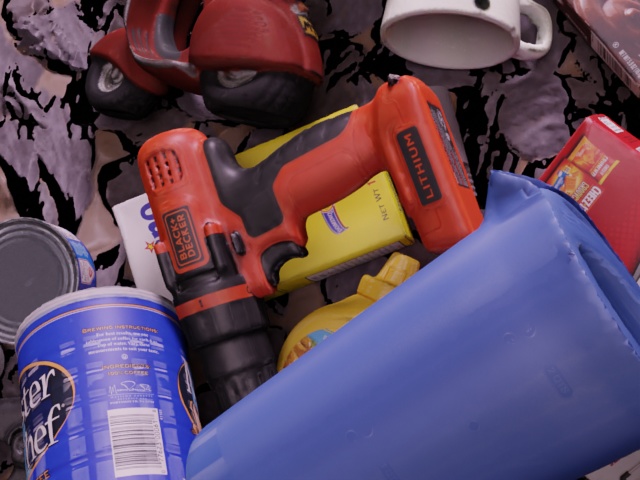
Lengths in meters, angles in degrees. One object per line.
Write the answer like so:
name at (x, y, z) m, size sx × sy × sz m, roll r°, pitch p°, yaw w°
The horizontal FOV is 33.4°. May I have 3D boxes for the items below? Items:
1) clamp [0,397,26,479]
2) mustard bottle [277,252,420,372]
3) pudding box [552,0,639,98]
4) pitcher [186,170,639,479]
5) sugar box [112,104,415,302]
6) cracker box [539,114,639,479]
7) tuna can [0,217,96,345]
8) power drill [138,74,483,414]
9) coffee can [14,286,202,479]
clamp at (-0.188, 0.124, 0.710) m, size 0.171 × 0.039 × 0.120 m, roll -18°, pitch 73°, yaw 3°
mustard bottle at (0.015, 0.098, 0.655) m, size 0.096 × 0.058 × 0.191 m, roll 23°, pitch 89°, yaw 12°
pudding box at (0.197, -0.157, 0.656) m, size 0.090 × 0.039 × 0.113 m, roll -37°, pitch 77°, yaw 6°
pitcher at (0.059, 0.096, 0.534) m, size 0.243 × 0.144 × 0.149 m, roll -35°, pitch 38°, yaw 20°
sugar box at (-0.038, -0.010, 0.688) m, size 0.176 × 0.048 × 0.093 m, roll -22°, pitch 79°, yaw 8°
cracker box at (0.190, 0.056, 0.595) m, size 0.214 × 0.072 × 0.164 m, roll 39°, pitch 112°, yaw 13°
tuna can at (-0.197, 0.029, 0.726) m, size 0.086 × 0.033 × 0.086 m, roll -2°, pitch 82°, yaw 13°
power drill at (-0.004, 0.001, 0.611) m, size 0.188 × 0.057 × 0.184 m, roll -20°, pitch 85°, yaw 16°
coffee can at (-0.118, 0.112, 0.612) m, size 0.103 × 0.102 × 0.140 m, roll -22°, pitch 54°, yaw 9°
